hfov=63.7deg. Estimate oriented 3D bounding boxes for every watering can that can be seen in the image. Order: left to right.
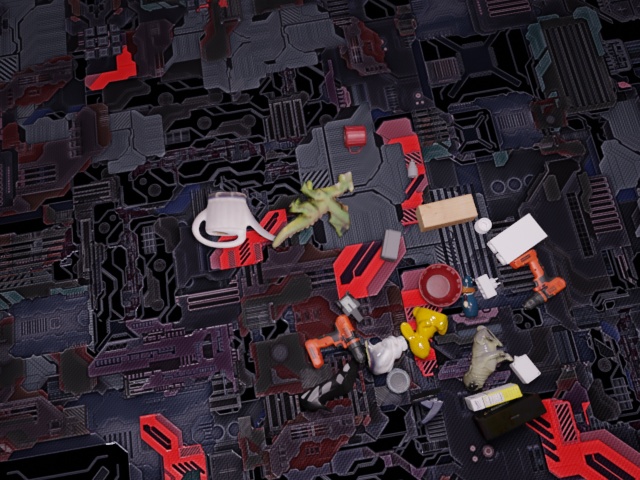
[{"bbox_3d":[-0.320,-0.080,1.994,0.347,0.103,0.227,-1,77,2],"label":"watering can"}]

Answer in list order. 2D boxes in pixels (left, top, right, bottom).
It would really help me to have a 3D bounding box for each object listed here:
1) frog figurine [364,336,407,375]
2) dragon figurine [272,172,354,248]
[{"bbox_3d":[0.242,0.412,1.846,0.159,0.124,0.135,-6,109,-8],"label":"frog figurine"},{"bbox_3d":[0.006,-0.100,1.986,0.243,0.121,0.415,27,74,-1],"label":"dragon figurine"}]
